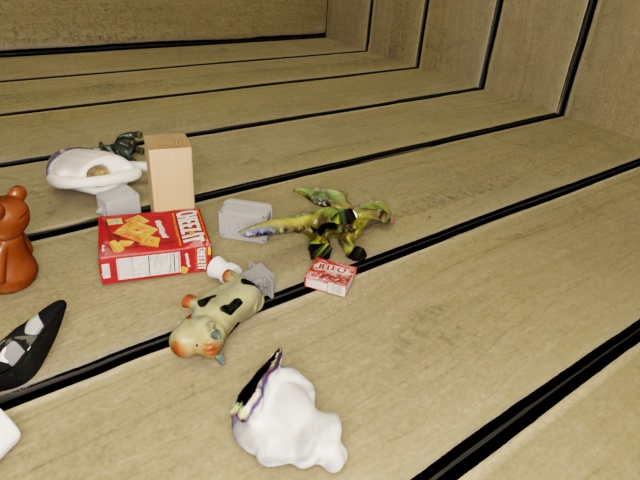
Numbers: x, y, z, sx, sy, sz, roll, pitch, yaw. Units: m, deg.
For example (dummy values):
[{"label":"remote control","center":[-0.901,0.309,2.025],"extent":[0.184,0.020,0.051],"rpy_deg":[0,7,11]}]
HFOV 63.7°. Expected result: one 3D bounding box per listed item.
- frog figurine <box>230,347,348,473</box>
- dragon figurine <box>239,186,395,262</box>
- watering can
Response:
[{"label":"frog figurine","center":[-0.037,0.250,0.704],"extent":[0.159,0.121,0.140],"rpy_deg":[42,23,-7]},{"label":"dragon figurine","center":[0.004,-0.059,1.181],"extent":[0.410,0.120,0.247],"rpy_deg":[4,23,-20]},{"label":"watering can","center":[-0.534,-0.180,1.313],"extent":[0.225,0.102,0.351],"rpy_deg":[14,22,31]}]
